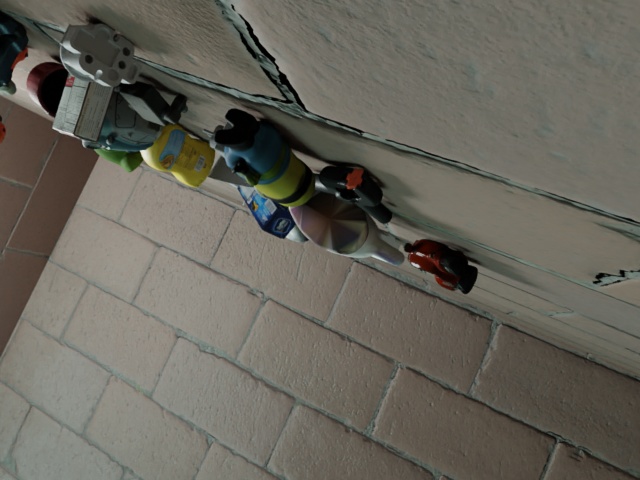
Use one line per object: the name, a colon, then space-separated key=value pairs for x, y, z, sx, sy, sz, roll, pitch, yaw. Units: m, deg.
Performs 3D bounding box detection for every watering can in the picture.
watering can: x=0.003 y=-0.049 z=0.976 sx=0.350 sy=0.104 sz=0.223 roll=32 pitch=-178 yaw=18

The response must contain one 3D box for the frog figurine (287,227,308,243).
frog figurine: x=-0.084 y=-0.061 z=1.325 sx=0.160 sy=0.121 sz=0.139 roll=12 pitch=-167 yaw=11
